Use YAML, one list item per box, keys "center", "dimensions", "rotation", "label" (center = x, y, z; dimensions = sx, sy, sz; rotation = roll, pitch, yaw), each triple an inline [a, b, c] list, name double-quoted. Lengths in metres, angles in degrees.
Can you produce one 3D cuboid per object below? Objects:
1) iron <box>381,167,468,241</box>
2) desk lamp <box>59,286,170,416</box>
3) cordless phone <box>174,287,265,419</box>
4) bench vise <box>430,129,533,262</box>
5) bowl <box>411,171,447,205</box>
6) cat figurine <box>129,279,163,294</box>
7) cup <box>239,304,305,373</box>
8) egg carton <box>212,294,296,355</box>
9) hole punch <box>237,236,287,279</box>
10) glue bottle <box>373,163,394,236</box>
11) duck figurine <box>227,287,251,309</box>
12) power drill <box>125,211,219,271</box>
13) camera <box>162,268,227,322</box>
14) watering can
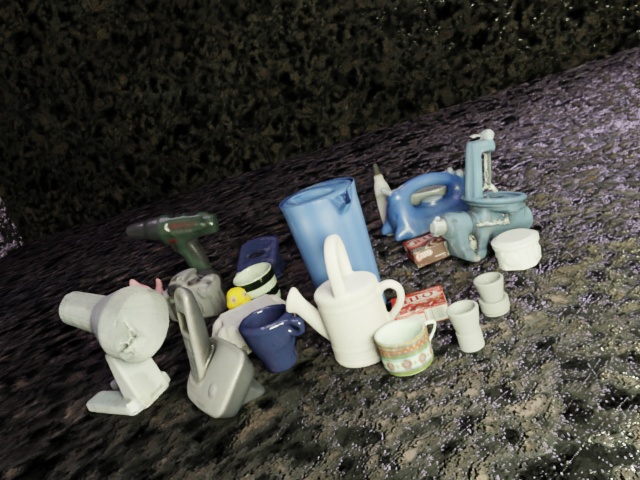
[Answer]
- center: [0.256, -0.091, 1.278]
  dimensions: [0.258, 0.141, 0.118]
  rotation: [-23, 17, -12]
  label: "iron"
- center: [-0.335, 0.178, 0.950]
  dimensions: [0.202, 0.214, 0.118]
  rotation: [-9, 20, 32]
  label: "desk lamp"
- center: [-0.170, 0.164, 0.861]
  dimensions: [0.094, 0.185, 0.147]
  rotation: [-30, 20, -31]
  label: "cordless phone"
- center: [0.297, -0.081, 1.064]
  dimensions: [0.208, 0.220, 0.121]
  rotation: [-31, 20, -34]
  label: "bench vise"
- center: [0.284, -0.111, 1.431]
  dimensions: [0.167, 0.075, 0.167]
  rotation: [-18, 17, 6]
  label: "bowl"
- center: [-0.396, 0.136, 1.323]
  dimensions: [0.067, 0.118, 0.128]
  rotation: [-12, 18, 24]
  label: "cat figurine"
- center: [-0.062, 0.161, 0.910]
  dimensions: [0.117, 0.095, 0.092]
  rotation: [-7, 21, 36]
  label: "cup"
- center: [-0.119, 0.156, 1.034]
  dimensions: [0.150, 0.069, 0.107]
  rotation: [-24, 17, -15]
  label: "egg carton"
- center: [-0.140, 0.049, 1.364]
  dimensions: [0.108, 0.091, 0.101]
  rotation: [-15, 17, 15]
  label: "hole punch"
- center: [0.154, -0.100, 1.366]
  dimensions: [0.037, 0.173, 0.078]
  rotation: [-14, 18, 18]
  label: "glue bottle"
- center: [-0.156, 0.132, 1.123]
  dimensions: [0.078, 0.086, 0.104]
  rotation: [-27, 18, -24]
  label: "duck figurine"
- center: [-0.356, 0.026, 1.468]
  dimensions: [0.229, 0.209, 0.075]
  rotation: [-19, 17, 0]
  label: "power drill"
- center: [-0.270, 0.108, 1.302]
  dimensions: [0.142, 0.101, 0.137]
  rotation: [-11, 18, 26]
  label: "camera"
- center: [0.034, 0.087, 0.863]
  dimensions: [0.173, 0.194, 0.100]
  rotation: [-21, 17, -5]
  label: "watering can"
